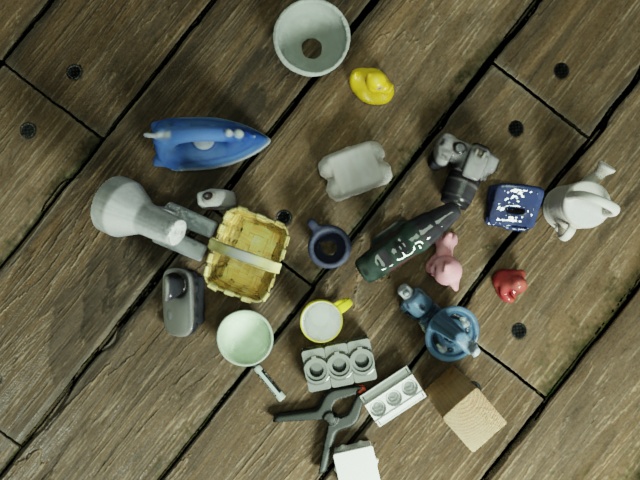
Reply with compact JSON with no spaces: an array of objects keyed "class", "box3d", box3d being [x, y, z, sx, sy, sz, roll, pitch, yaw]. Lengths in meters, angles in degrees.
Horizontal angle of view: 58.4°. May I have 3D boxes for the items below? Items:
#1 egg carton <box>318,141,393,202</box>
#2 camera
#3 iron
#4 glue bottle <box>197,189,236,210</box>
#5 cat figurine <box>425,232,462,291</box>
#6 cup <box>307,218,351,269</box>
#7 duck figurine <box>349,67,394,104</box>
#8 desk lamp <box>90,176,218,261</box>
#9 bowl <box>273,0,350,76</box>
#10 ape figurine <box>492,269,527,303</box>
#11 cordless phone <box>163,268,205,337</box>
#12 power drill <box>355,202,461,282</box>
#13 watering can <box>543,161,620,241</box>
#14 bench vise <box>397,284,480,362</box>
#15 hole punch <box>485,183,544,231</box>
[{"class":"egg carton","box3d":[0.076,-0.153,1.251,0.150,0.069,0.107,-21,90,0]},{"class":"camera","box3d":[0.300,-0.144,1.237,0.143,0.100,0.137,22,89,0]},{"class":"iron","box3d":[-0.239,-0.217,1.214,0.258,0.141,0.119,-4,89,0]},{"class":"glue bottle","box3d":[-0.223,-0.087,1.197,0.078,0.173,0.037,-7,89,0]},{"class":"cat figurine","box3d":[0.270,0.043,1.227,0.067,0.117,0.128,5,89,0]},{"class":"cup","box3d":[0.011,0.004,1.237,0.091,0.095,0.118,-38,90,0]},{"class":"duck figurine","box3d":[0.114,-0.343,1.245,0.104,0.086,0.077,28,89,0]},{"class":"desk lamp","box3d":[-0.335,-0.040,1.176,0.203,0.213,0.118,22,89,0]},{"class":"bowl","box3d":[-0.018,-0.432,1.251,0.167,0.074,0.167,0,89,0]},{"class":"ape figurine","box3d":[0.418,0.096,1.240,0.076,0.092,0.078,45,90,0]},{"class":"cordless phone","box3d":[-0.301,0.132,1.189,0.094,0.185,0.148,-5,89,0]},{"class":"power drill","box3d":[0.173,0.001,1.181,0.229,0.208,0.075,-36,89,0]},{"class":"watering can","box3d":[0.549,-0.081,1.191,0.101,0.194,0.173,6,89,0]},{"class":"bench vise","box3d":[0.242,0.180,1.175,0.207,0.219,0.121,24,89,0]},{"class":"hole punch","box3d":[0.422,-0.071,1.242,0.108,0.091,0.101,6,89,0]}]
